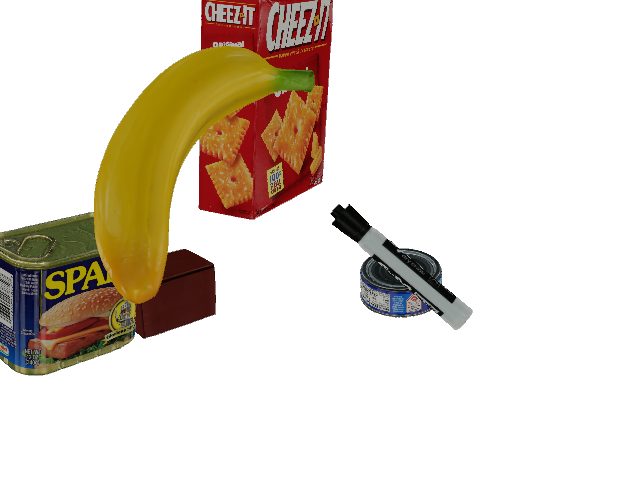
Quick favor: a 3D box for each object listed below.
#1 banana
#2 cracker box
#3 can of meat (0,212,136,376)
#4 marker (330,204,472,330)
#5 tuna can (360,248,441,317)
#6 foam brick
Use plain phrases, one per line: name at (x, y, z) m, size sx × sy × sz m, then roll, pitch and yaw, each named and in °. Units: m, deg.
banana at (-0.069, -0.049, 0.535) m, size 0.070 × 0.037 × 0.197 m, roll 17°, pitch 46°, yaw 15°
cracker box at (-0.050, -0.144, 1.054) m, size 0.072 × 0.214 × 0.164 m, roll 12°, pitch 20°, yaw 22°
can of meat at (-0.171, 0.035, 0.723) m, size 0.058 × 0.084 × 0.101 m, roll 24°, pitch 28°, yaw 37°
marker at (0.056, 0.017, 0.750) m, size 0.121 × 0.020 × 0.020 m, roll 41°, pitch 1°, yaw 1°
tuna can at (0.084, 0.043, 1.109) m, size 0.086 × 0.034 × 0.086 m, roll -3°, pitch 30°, yaw 1°
foam brick at (-0.141, 0.047, 0.975) m, size 0.078 × 0.051 × 0.053 m, roll -17°, pitch 27°, yaw -32°
